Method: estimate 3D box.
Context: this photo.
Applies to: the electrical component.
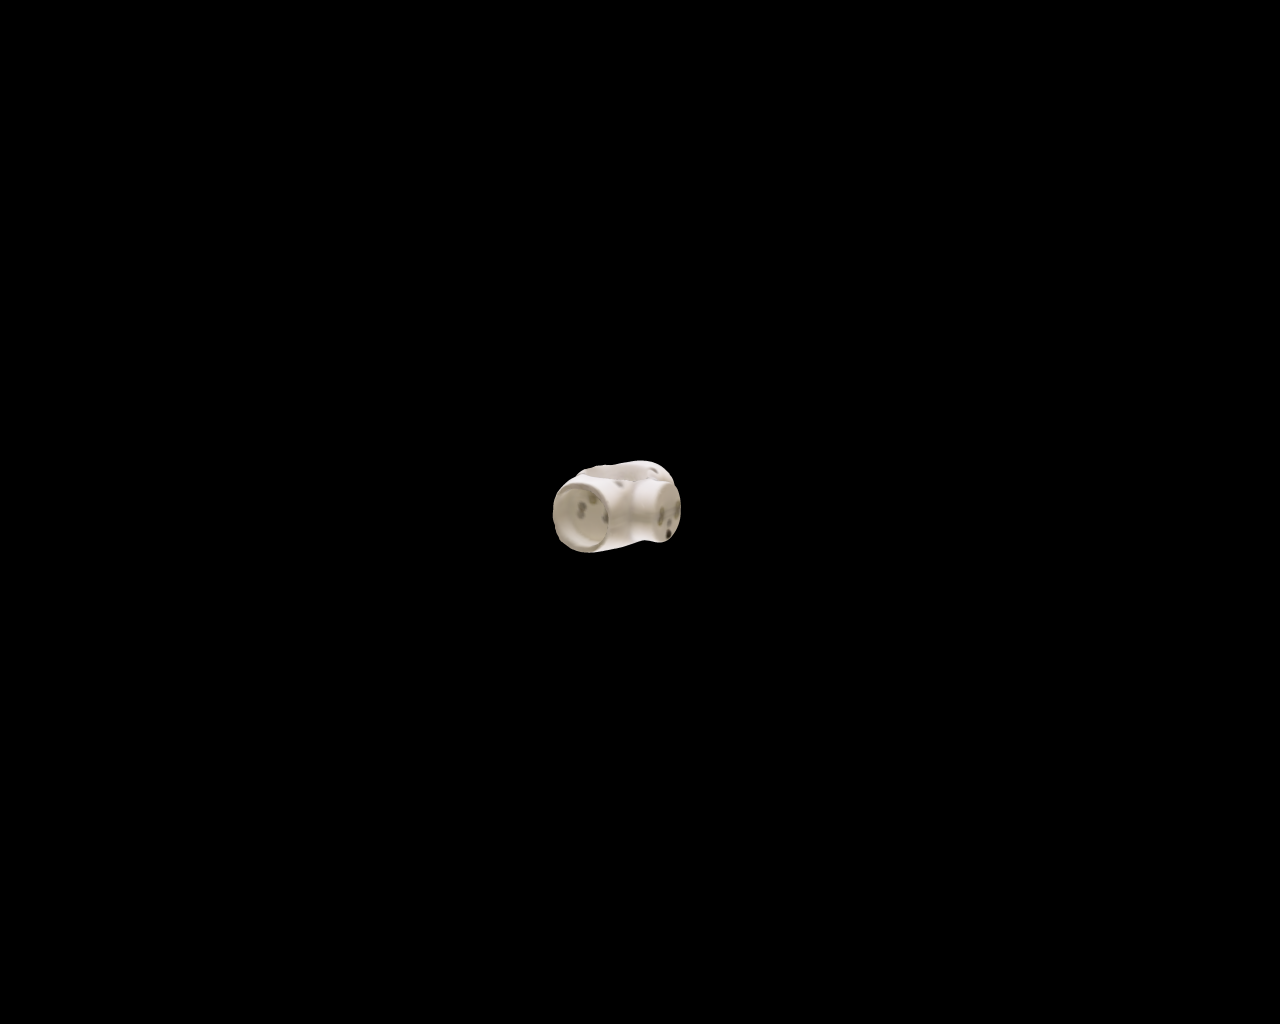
[{"bbox_3d":[0.001,-0.003,0.650,0.079,0.044,0.077,8,16,31],"label":"electrical component"}]
